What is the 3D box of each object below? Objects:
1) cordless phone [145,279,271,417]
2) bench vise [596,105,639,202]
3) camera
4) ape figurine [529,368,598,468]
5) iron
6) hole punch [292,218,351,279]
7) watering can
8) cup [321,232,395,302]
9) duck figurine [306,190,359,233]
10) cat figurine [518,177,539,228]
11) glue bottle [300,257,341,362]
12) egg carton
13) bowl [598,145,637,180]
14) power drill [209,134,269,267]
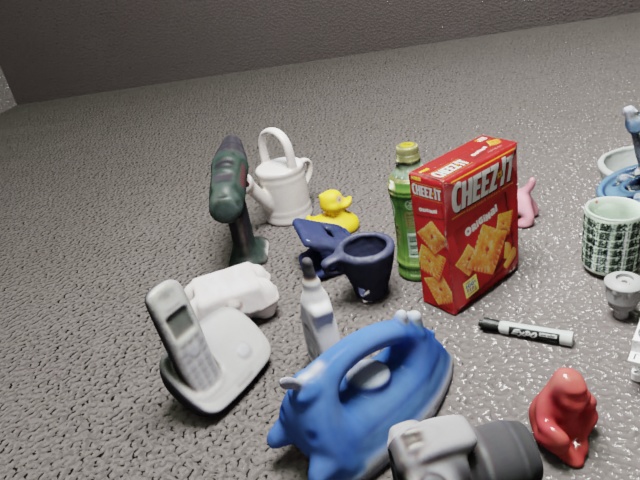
[{"bbox_3d":[-0.146,0.117,0.738,0.093,0.185,0.148,7,33,30],"label":"cordless phone"},{"bbox_3d":[0.526,-0.110,0.883,0.207,0.220,0.121,-13,28,-4],"label":"bench vise"},{"bbox_3d":[0.141,0.221,0.535,0.137,0.101,0.143,-14,28,-5],"label":"camera"},{"bbox_3d":[0.254,0.173,0.592,0.078,0.092,0.076,-18,29,-14],"label":"ape figurine"},{"bbox_3d":[0.059,0.151,0.649,0.259,0.142,0.118,-29,33,-30],"label":"iron"},{"bbox_3d":[0.009,0.004,0.992,0.101,0.091,0.108,-16,28,-9],"label":"hole punch"},{"bbox_3d":[-0.084,-0.131,1.163,0.100,0.194,0.173,4,31,25],"label":"watering can"},{"bbox_3d":[0.062,0.051,0.883,0.118,0.095,0.091,-19,29,-14],"label":"cup"},{"bbox_3d":[0.019,-0.054,1.101,0.104,0.086,0.077,-11,28,-1],"label":"duck figurine"},{"bbox_3d":[0.323,-0.089,1.025,0.127,0.118,0.067,5,32,27],"label":"cat figurine"},{"bbox_3d":[-0.002,0.098,0.735,0.037,0.173,0.078,-20,29,-16],"label":"glue bottle"},{"bbox_3d":[-0.142,0.094,0.902,0.150,0.069,0.107,-18,29,-13],"label":"egg carton"},{"bbox_3d":[0.580,-0.106,1.012,0.167,0.075,0.167,-8,28,5],"label":"bowl"},{"bbox_3d":[-0.151,-0.063,1.047,0.075,0.209,0.229,-10,28,2],"label":"power drill"}]
